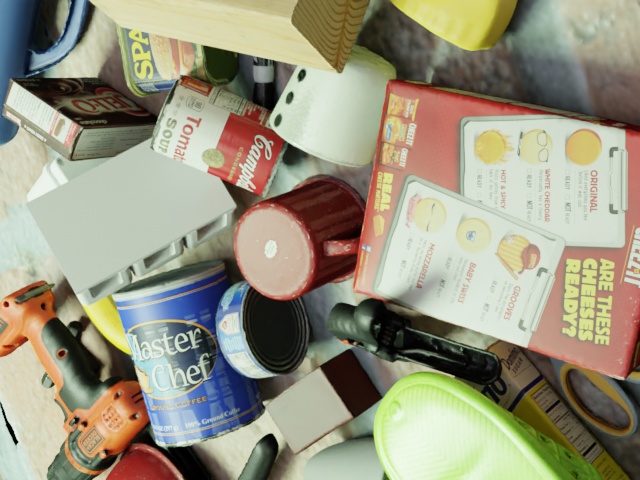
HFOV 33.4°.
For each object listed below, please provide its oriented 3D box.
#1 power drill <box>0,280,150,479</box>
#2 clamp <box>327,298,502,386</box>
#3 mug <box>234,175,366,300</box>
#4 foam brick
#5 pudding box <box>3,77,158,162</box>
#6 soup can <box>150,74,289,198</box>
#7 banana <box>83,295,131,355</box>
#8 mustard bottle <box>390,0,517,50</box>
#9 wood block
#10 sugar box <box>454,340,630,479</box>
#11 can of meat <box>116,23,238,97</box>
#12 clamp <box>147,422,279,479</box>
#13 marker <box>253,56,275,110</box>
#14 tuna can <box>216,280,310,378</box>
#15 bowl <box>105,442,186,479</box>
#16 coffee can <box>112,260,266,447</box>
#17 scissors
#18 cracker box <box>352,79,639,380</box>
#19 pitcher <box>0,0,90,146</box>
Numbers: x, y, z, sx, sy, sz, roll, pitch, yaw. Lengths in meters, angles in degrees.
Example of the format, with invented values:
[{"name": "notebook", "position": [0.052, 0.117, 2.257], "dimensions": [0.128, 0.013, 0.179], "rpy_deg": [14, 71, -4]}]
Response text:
[{"name": "power drill", "position": [-0.262, 0.148, 1.060], "dimensions": [0.188, 0.057, 0.185], "rpy_deg": [49, 125, 7]}, {"name": "clamp", "position": [0.046, 0.069, 0.813], "dimensions": [0.172, 0.120, 0.039], "rpy_deg": [2, 62, 60]}, {"name": "mug", "position": [-0.006, 0.001, 0.858], "dimensions": [0.117, 0.081, 0.093], "rpy_deg": [4, 105, 33]}, {"name": "foam brick", "position": [0.003, 0.138, 0.910], "dimensions": [0.078, 0.051, 0.053], "rpy_deg": [-38, 80, 35]}, {"name": "pudding box", "position": [-0.208, -0.109, 0.943], "dimensions": [0.090, 0.113, 0.039], "rpy_deg": [32, 114, 22]}, {"name": "soup can", "position": [-0.078, -0.085, 0.866], "dimensions": [0.102, 0.068, 0.069], "rpy_deg": [23, 119, -5]}, {"name": "banana", "position": [-0.208, 0.042, 1.034], "dimensions": [0.070, 0.037, 0.198], "rpy_deg": [-39, 82, 21]}, {"name": "mustard bottle", "position": [0.119, -0.233, 0.722], "dimensions": [0.096, 0.058, 0.192], "rpy_deg": [41, 122, 25]}, {"name": "wood block", "position": [-0.073, -0.197, 0.781], "dimensions": [0.206, 0.090, 0.091], "rpy_deg": [17, 81, 28]}, {"name": "sugar box", "position": [0.164, 0.170, 0.816], "dimensions": [0.176, 0.048, 0.093], "rpy_deg": [48, 124, 12]}, {"name": "can of meat", "position": [-0.120, -0.175, 0.900], "dimensions": [0.084, 0.057, 0.102], "rpy_deg": [0, 104, 31]}, {"name": "clamp", "position": [-0.099, 0.261, 1.021], "dimensions": [0.165, 0.036, 0.210], "rpy_deg": [12, 112, 39]}, {"name": "marker", "position": [-0.046, -0.162, 0.877], "dimensions": [0.020, 0.020, 0.121], "rpy_deg": [12, 110, 31]}, {"name": "tuna can", "position": [-0.048, 0.074, 0.905], "dimensions": [0.034, 0.085, 0.086], "rpy_deg": [-14, 95, 37]}, {"name": "bowl", "position": [-0.172, 0.283, 1.041], "dimensions": [0.162, 0.055, 0.162], "rpy_deg": [23, 123, 42]}, {"name": "coffee can", "position": [-0.115, 0.099, 0.946], "dimensions": [0.103, 0.102, 0.140], "rpy_deg": [-11, 97, 35]}, {"name": "scissors", "position": [0.176, 0.057, 0.793], "dimensions": [0.202, 0.016, 0.096], "rpy_deg": [51, 123, 11]}, {"name": "cracker box", "position": [0.140, -0.015, 0.757], "dimensions": [0.214, 0.072, 0.164], "rpy_deg": [17, 106, 29]}, {"name": "pitcher", "position": [-0.310, -0.207, 0.984], "dimensions": [0.149, 0.144, 0.243], "rpy_deg": [37, 125, 34]}]
